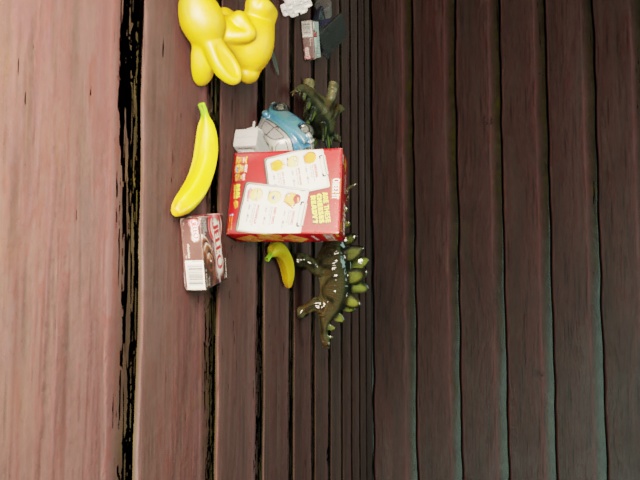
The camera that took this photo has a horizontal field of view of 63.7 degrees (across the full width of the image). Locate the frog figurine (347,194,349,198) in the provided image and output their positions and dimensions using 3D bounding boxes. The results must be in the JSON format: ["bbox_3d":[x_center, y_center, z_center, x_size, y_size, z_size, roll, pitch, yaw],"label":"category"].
[{"bbox_3d":[0.005,-0.080,1.582,0.156,0.122,0.141,-55,-160,36],"label":"frog figurine"}]
